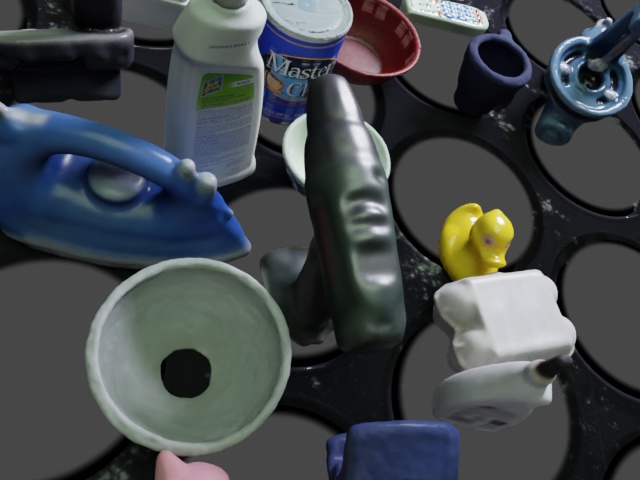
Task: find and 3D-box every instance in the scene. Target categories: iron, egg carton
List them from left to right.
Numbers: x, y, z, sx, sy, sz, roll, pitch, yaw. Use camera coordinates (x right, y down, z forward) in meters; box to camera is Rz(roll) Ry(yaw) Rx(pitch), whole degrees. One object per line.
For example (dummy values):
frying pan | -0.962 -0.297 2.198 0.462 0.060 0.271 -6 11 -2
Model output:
iron | -0.178 -0.054 0.524 0.258 0.141 0.118 14 58 -10
egg carton | 0.196 0.088 0.612 0.151 0.069 0.107 -6 64 -21

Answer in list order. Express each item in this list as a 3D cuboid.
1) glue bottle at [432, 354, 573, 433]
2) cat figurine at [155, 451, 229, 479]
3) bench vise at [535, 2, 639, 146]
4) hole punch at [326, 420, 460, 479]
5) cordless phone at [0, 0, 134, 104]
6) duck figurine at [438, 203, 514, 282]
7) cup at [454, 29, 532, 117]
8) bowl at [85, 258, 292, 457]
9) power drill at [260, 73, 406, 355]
glue bottle | 0.170 0.134 0.515 0.078 0.173 0.037 17 58 -8
cat figurine | -0.089 0.220 0.414 0.067 0.117 0.127 -2 62 -19
bench vise | 0.375 -0.260 0.777 0.121 0.219 0.207 15 58 -10
hole punch | 0.066 0.209 0.488 0.109 0.091 0.101 4 61 -16
cordless phone | -0.261 -0.229 0.569 0.148 0.185 0.094 -14 67 -25
duck figurine | 0.184 -0.003 0.649 0.078 0.086 0.104 7 60 -14
cup | 0.226 -0.225 0.783 0.092 0.095 0.118 23 57 -5
bowl | -0.112 0.104 0.497 0.168 0.074 0.167 8 60 -14
power drill | 0.005 0.002 0.514 0.076 0.208 0.229 -5 64 -21
